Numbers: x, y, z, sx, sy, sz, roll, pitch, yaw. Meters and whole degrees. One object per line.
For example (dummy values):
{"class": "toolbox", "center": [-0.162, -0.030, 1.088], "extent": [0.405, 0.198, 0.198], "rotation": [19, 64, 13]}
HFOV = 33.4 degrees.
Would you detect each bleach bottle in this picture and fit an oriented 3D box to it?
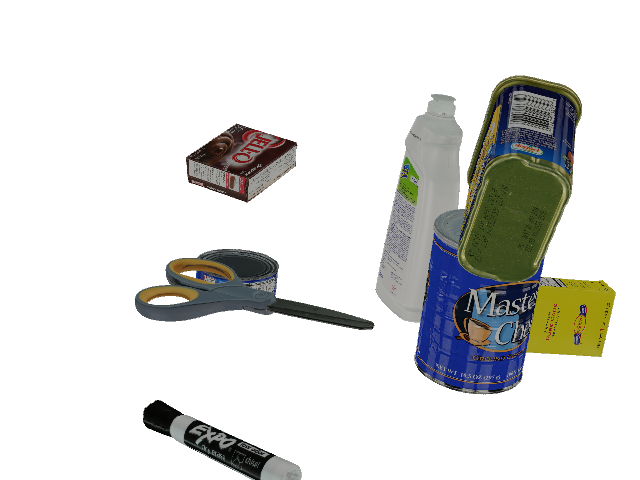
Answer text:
{"class": "bleach bottle", "center": [0.122, -0.040, 1.220], "extent": [0.068, 0.251, 0.103], "rotation": [0, 22, -23]}

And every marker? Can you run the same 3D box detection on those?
{"class": "marker", "center": [-0.062, 0.121, 0.635], "extent": [0.121, 0.020, 0.020], "rotation": [16, 10, 38]}

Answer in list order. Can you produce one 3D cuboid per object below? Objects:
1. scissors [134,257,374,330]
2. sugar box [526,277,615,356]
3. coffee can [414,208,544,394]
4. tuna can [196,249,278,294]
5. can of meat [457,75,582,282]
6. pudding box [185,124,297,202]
{"class": "scissors", "center": [-0.064, 0.053, 0.819], "extent": [0.096, 0.016, 0.202], "rotation": [-26, 32, -37]}
{"class": "sugar box", "center": [0.273, 0.093, 1.339], "extent": [0.176, 0.093, 0.048], "rotation": [3, 19, -11]}
{"class": "coffee can", "center": [0.145, 0.054, 0.976], "extent": [0.103, 0.140, 0.103], "rotation": [5, 23, -2]}
{"class": "tuna can", "center": [-0.087, 0.039, 1.109], "extent": [0.086, 0.034, 0.086], "rotation": [5, 19, -2]}
{"class": "can of meat", "center": [0.122, -0.036, 0.662], "extent": [0.057, 0.102, 0.084], "rotation": [15, 43, 4]}
{"class": "pudding box", "center": [-0.094, -0.095, 1.286], "extent": [0.090, 0.039, 0.113], "rotation": [18, 38, 24]}
